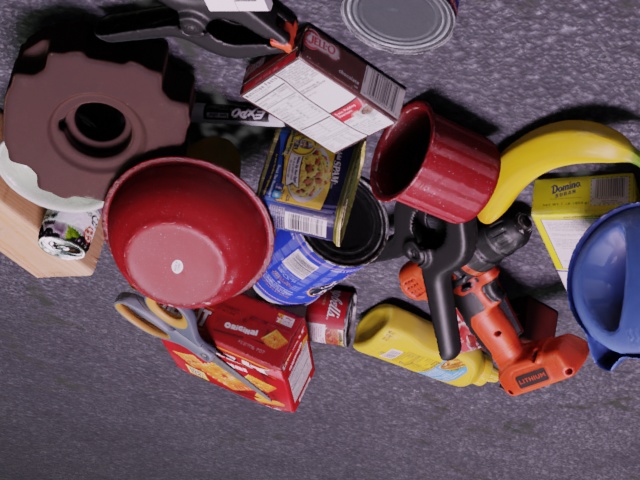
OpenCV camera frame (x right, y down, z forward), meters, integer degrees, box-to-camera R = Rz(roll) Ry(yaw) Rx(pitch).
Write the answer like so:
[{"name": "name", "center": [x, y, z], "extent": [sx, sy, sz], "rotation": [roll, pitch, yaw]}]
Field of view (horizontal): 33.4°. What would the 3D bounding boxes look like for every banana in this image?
[{"name": "banana", "center": [0.194, -0.062, 0.924], "extent": [0.198, 0.037, 0.069], "rotation": [-18, 97, 54]}]

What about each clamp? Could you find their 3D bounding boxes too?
[{"name": "clamp", "center": [-0.103, -0.187, 0.838], "extent": [0.171, 0.039, 0.120], "rotation": [8, 159, 3]}, {"name": "clamp", "center": [0.097, 0.005, 1.069], "extent": [0.165, 0.036, 0.210], "rotation": [36, 137, 26]}]

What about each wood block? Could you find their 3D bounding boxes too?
[{"name": "wood block", "center": [-0.328, -0.047, 1.158], "extent": [0.090, 0.090, 0.206], "rotation": [-3, 149, 29]}]

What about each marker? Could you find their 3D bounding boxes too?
[{"name": "marker", "center": [-0.062, -0.114, 0.982], "extent": [0.121, 0.020, 0.020], "rotation": [5, 153, 15]}]

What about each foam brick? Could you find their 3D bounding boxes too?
[{"name": "foam brick", "center": [0.228, 0.105, 1.241], "extent": [0.051, 0.053, 0.078], "rotation": [29, 149, -29]}]

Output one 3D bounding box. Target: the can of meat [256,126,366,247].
[{"name": "can of meat", "center": [-0.010, -0.052, 0.988], "extent": [0.084, 0.102, 0.057], "rotation": [13, 151, 6]}]

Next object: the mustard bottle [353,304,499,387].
[{"name": "mustard bottle", "center": [0.145, 0.141, 1.342], "extent": [0.191, 0.058, 0.096], "rotation": [23, 149, -18]}]

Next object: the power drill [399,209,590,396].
[{"name": "power drill", "center": [0.192, 0.065, 1.103], "extent": [0.187, 0.057, 0.185], "rotation": [50, 141, -6]}]

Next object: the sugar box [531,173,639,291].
[{"name": "sugar box", "center": [0.269, 0.000, 1.026], "extent": [0.093, 0.048, 0.176], "rotation": [-2, 153, 24]}]

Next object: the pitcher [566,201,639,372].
[{"name": "pitcher", "center": [0.342, 0.044, 0.958], "extent": [0.149, 0.145, 0.242], "rotation": [-26, 153, 35]}]

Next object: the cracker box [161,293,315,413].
[{"name": "cracker box", "center": [-0.097, 0.119, 1.215], "extent": [0.164, 0.072, 0.214], "rotation": [21, 161, 11]}]

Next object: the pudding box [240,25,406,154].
[{"name": "pudding box", "center": [0.002, -0.126, 0.910], "extent": [0.113, 0.039, 0.090], "rotation": [31, 149, -28]}]

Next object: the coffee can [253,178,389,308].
[{"name": "coffee can", "center": [-0.007, 0.001, 1.089], "extent": [0.102, 0.102, 0.141], "rotation": [22, 152, -18]}]

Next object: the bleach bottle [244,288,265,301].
[{"name": "bleach bottle", "center": [-0.111, 0.073, 1.325], "extent": [0.102, 0.068, 0.251], "rotation": [14, 152, 8]}]

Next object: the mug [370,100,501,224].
[{"name": "mug", "center": [0.098, -0.066, 0.940], "extent": [0.081, 0.093, 0.117], "rotation": [21, -176, -26]}]

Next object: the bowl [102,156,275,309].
[{"name": "bowl", "center": [-0.124, 0.007, 0.955], "extent": [0.162, 0.055, 0.162], "rotation": [4, 125, 6]}]

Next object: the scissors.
[{"name": "scissors", "center": [-0.115, 0.104, 1.088], "extent": [0.201, 0.016, 0.096], "rotation": [31, 146, -12]}]

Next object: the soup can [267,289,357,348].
[{"name": "soup can", "center": [-0.010, 0.090, 1.305], "extent": [0.102, 0.068, 0.068], "rotation": [9, 153, 10]}]

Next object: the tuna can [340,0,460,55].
[{"name": "tuna can", "center": [0.060, -0.176, 0.787], "extent": [0.086, 0.033, 0.086], "rotation": [11, 154, 5]}]

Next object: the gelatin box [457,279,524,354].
[{"name": "gelatin box", "center": [0.176, 0.086, 1.209], "extent": [0.089, 0.030, 0.073], "rotation": [-21, 98, 48]}]
